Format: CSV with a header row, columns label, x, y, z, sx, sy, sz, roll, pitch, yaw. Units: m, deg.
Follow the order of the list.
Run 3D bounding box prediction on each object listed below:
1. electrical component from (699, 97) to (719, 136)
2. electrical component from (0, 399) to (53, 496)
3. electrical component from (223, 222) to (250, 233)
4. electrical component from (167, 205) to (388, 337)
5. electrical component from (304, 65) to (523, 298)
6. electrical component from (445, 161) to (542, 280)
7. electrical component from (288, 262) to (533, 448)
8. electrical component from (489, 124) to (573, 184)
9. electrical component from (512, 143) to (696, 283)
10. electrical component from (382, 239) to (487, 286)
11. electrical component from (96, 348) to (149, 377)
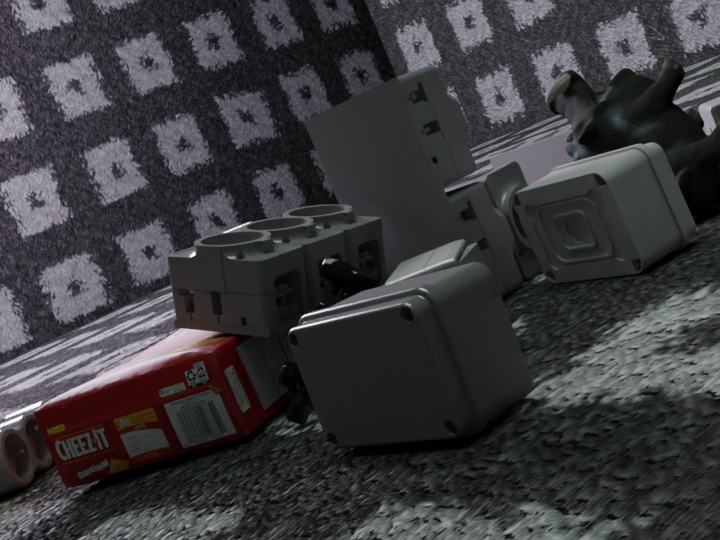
label,x,y,z,sx,sy,sz,roll,pitch,yaw
electrical component,0.363,-0.136,0.962,0.096,0.061,0.061,-22,6,10
electrical component,-0.313,0.161,0.939,0.074,0.052,0.138,-22,6,8
electrical component,-0.091,-0.005,1.059,0.077,0.065,0.047,11,-21,-43
electrical component,-0.058,-0.004,0.797,0.089,0.061,0.150,3,15,34
electrical component,0.045,-0.056,0.855,0.105,0.186,0.060,-17,9,46
electrical component,0.118,-0.037,0.881,0.056,0.089,0.050,-17,9,46
electrical component,0.023,0.048,0.565,0.057,0.078,0.113,-25,6,-40
electrical component,0.207,-0.091,1.021,0.062,0.089,0.150,-27,7,-31
electrical component,0.172,-0.039,0.763,0.057,0.078,0.113,-29,8,-25
electrical component,0.059,0.021,0.735,0.061,0.061,0.096,-22,6,14
electrical component,-0.206,0.107,1.016,0.080,0.051,0.080,-23,6,3
